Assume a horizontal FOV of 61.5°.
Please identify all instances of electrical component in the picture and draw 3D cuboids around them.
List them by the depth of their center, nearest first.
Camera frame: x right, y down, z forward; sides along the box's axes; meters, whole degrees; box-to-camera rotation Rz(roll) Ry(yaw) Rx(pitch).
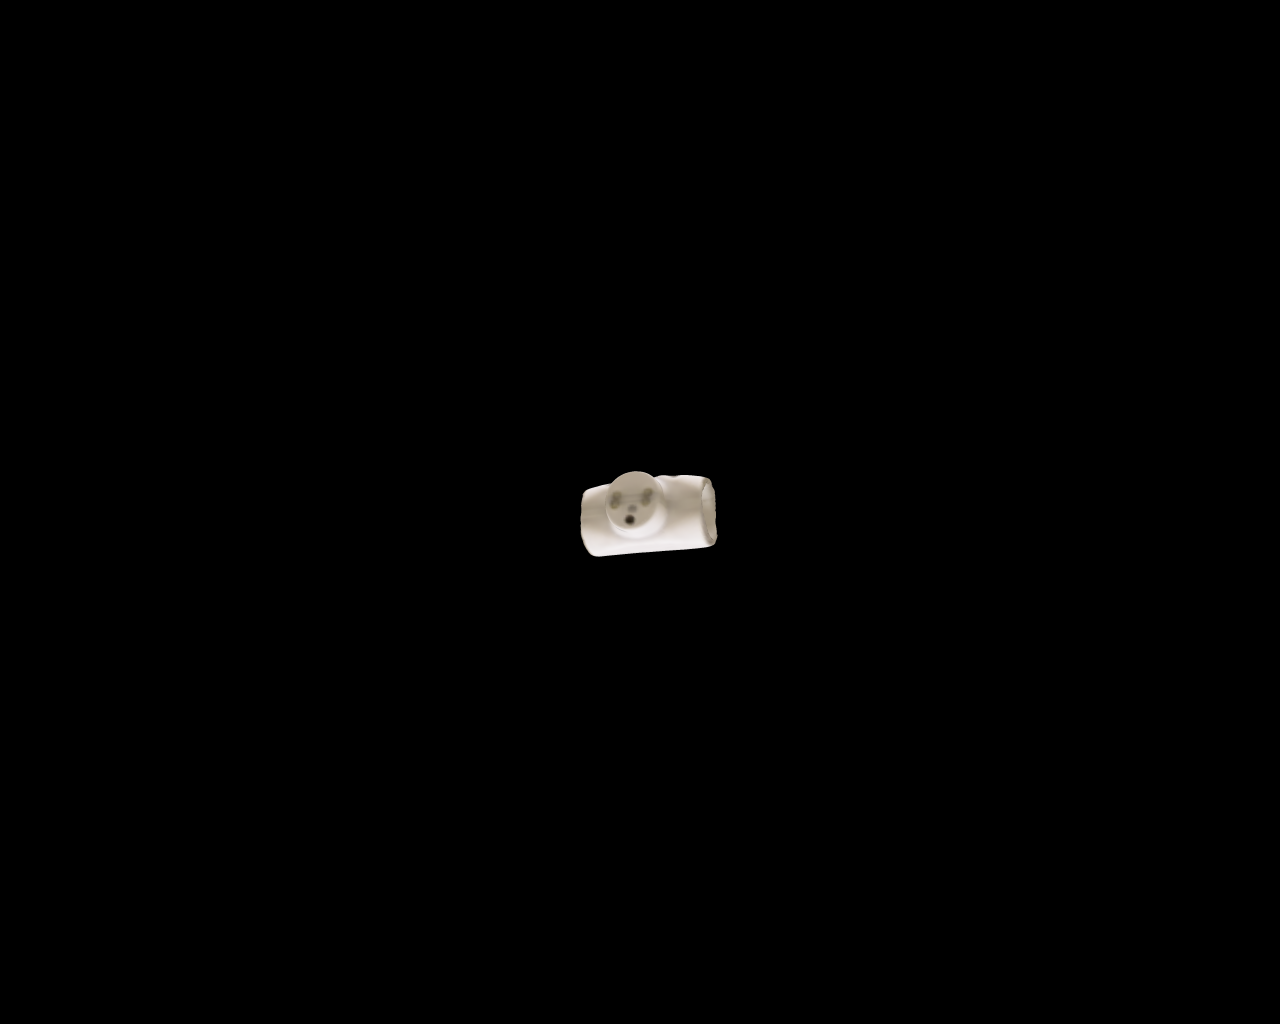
[{"bbox_3d":[0.001,-0.003,0.650,0.077,0.044,0.079,-6,-19,16],"label":"electrical component"}]
